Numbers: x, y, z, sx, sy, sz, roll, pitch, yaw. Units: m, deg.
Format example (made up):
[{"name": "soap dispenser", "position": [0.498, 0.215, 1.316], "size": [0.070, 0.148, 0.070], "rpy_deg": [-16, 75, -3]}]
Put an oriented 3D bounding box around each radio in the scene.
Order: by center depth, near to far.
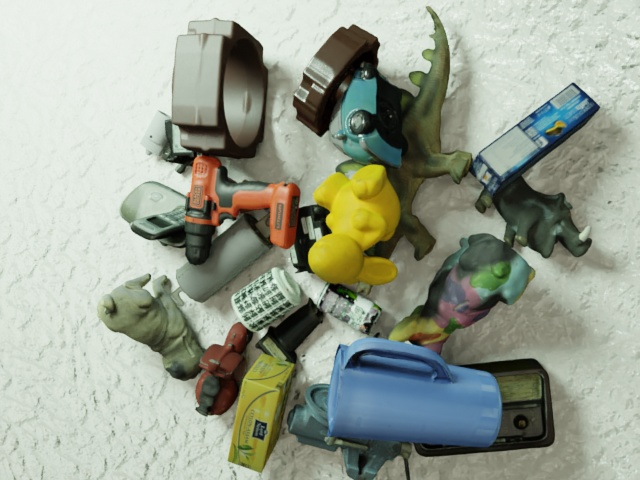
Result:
[{"name": "radio", "position": [0.257, 0.275, 0.883], "size": [0.230, 0.073, 0.131], "rpy_deg": [-9, 91, 12]}]

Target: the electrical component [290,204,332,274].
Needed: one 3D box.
[{"name": "electrical component", "position": [-0.002, -0.003, 0.892], "size": [0.058, 0.134, 0.114], "rpy_deg": [-14, 95, -31]}]

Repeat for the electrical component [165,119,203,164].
[{"name": "electrical component", "position": [-0.231, -0.194, 0.940], "size": [0.075, 0.047, 0.119], "rpy_deg": [-4, 91, 18]}]

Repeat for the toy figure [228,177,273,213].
[{"name": "toy figure", "position": [-0.150, -0.078, 0.955], "size": [0.155, 0.058, 0.064], "rpy_deg": [8, 136, 10]}]

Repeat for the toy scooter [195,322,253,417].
[{"name": "toy scooter", "position": [-0.176, 0.235, 0.937], "size": [0.075, 0.135, 0.183], "rpy_deg": [21, 98, 7]}]

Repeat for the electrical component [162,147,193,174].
[{"name": "electrical component", "position": [-0.244, -0.169, 0.984], "size": [0.063, 0.021, 0.094], "rpy_deg": [43, 100, 7]}]

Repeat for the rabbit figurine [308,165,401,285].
[{"name": "rabbit figurine", "position": [0.041, -0.001, 0.773], "size": [0.122, 0.173, 0.162], "rpy_deg": [-1, 129, 35]}]

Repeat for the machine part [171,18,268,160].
[{"name": "machine part", "position": [-0.159, -0.237, 0.872], "size": [0.087, 0.201, 0.201], "rpy_deg": [4, 95, 13]}]

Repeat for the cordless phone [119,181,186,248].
[{"name": "cordless phone", "position": [-0.292, -0.037, 0.919], "size": [0.147, 0.184, 0.088], "rpy_deg": [28, 103, 8]}]

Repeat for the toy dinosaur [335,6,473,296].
[{"name": "toy dinosaur", "position": [0.142, -0.134, 0.871], "size": [0.199, 0.105, 0.471], "rpy_deg": [23, 93, 12]}]

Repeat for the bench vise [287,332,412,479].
[{"name": "bench vise", "position": [0.069, 0.281, 0.901], "size": [0.224, 0.129, 0.240], "rpy_deg": [19, 101, 7]}]

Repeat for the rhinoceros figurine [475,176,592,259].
[{"name": "rhinoceros figurine", "position": [0.339, -0.039, 0.854], "size": [0.190, 0.073, 0.112], "rpy_deg": [44, 87, 10]}]

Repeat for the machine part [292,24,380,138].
[{"name": "machine part", "position": [0.025, -0.250, 0.848], "size": [0.056, 0.179, 0.179], "rpy_deg": [37, 99, 10]}]

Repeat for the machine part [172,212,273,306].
[{"name": "machine part", "position": [-0.170, 0.033, 0.953], "size": [0.243, 0.079, 0.079], "rpy_deg": [-38, 86, 12]}]

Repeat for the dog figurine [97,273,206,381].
[{"name": "dog figurine", "position": [-0.289, 0.167, 0.942], "size": [0.121, 0.172, 0.190], "rpy_deg": [-40, 78, 22]}]

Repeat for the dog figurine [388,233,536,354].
[{"name": "dog figurine", "position": [0.209, 0.104, 0.837], "size": [0.108, 0.191, 0.219], "rpy_deg": [41, 84, 0]}]

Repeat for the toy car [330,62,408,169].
[{"name": "toy car", "position": [0.063, -0.176, 0.803], "size": [0.103, 0.109, 0.161], "rpy_deg": [-18, 64, 38]}]

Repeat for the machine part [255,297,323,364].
[{"name": "machine part", "position": [-0.048, 0.166, 0.958], "size": [0.084, 0.039, 0.139], "rpy_deg": [45, 102, 14]}]

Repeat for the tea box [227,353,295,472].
[{"name": "tea box", "position": [-0.101, 0.297, 0.929], "size": [0.068, 0.098, 0.169], "rpy_deg": [17, 107, 9]}]

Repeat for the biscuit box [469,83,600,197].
[{"name": "biscuit box", "position": [0.324, -0.153, 0.816], "size": [0.203, 0.062, 0.059], "rpy_deg": [-36, 74, -10]}]
